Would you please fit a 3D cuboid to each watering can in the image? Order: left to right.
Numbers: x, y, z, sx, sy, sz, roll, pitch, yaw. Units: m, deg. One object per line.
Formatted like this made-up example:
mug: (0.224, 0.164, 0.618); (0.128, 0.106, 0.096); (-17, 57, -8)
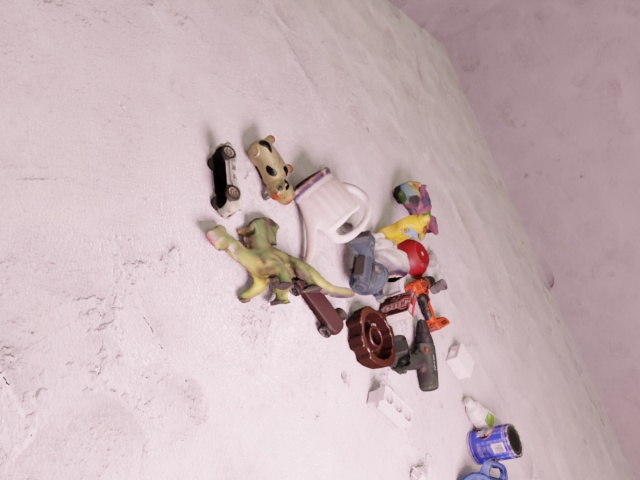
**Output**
watering can: (0.004, -0.074, 1.471); (0.225, 0.102, 0.353); (47, 55, 5)

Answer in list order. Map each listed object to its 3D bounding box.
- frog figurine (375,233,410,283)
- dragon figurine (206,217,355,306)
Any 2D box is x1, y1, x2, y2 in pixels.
frog figurine: (0.225, 0.050, 1.672); (0.137, 0.121, 0.162); (6, 72, -30)
dragon figurine: (-0.099, 0.037, 1.263); (0.409, 0.120, 0.248); (10, 49, -42)
